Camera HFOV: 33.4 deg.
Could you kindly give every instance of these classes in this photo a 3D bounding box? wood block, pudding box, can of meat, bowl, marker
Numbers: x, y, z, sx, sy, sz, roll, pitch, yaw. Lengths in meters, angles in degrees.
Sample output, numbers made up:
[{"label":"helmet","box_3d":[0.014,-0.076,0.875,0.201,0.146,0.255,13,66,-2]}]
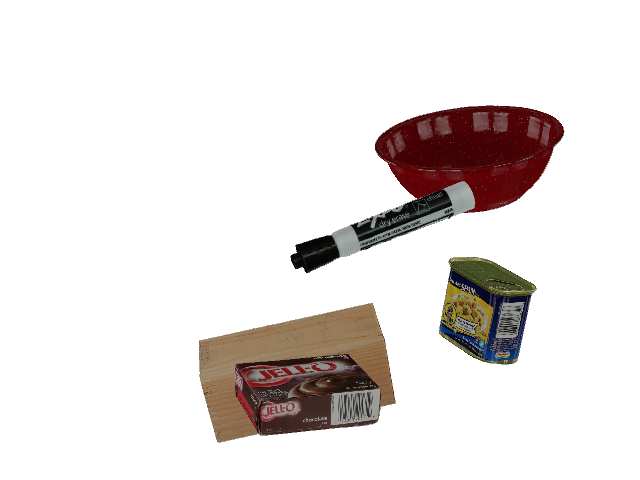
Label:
[{"label":"wood block","box_3d":[-0.028,0.150,1.216,0.206,0.091,0.090,-12,26,-1]},{"label":"pudding box","box_3d":[-0.013,0.136,0.955,0.113,0.039,0.090,-1,15,-18]},{"label":"can of meat","box_3d":[0.173,0.074,1.122,0.057,0.084,0.102,-1,19,-30]},{"label":"bowl","box_3d":[0.131,-0.067,0.927,0.162,0.055,0.162,-8,24,3]},{"label":"marker","box_3d":[0.038,-0.008,0.666,0.121,0.020,0.020,-21,4,-9]}]
